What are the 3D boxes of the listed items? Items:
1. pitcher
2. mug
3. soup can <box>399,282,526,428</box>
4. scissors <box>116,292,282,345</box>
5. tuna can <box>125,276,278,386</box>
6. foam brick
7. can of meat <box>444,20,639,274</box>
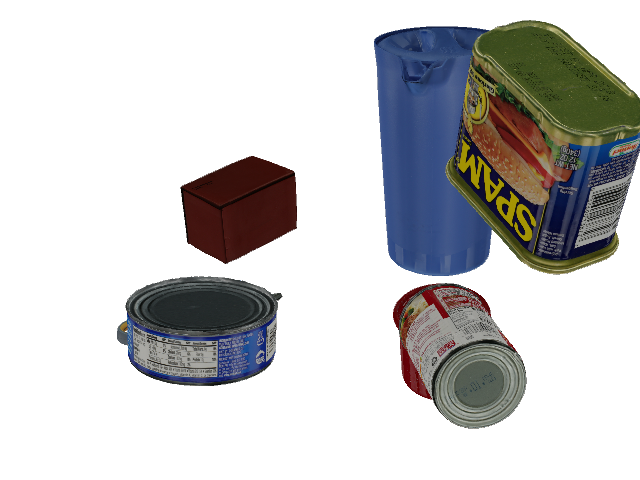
[{"bbox_3d":[0.127,-0.096,1.100,0.149,0.243,0.145,-10,25,-18],"label":"pitcher"},{"bbox_3d":[0.122,0.095,1.050,0.093,0.081,0.117,7,37,17],"label":"mug"},{"bbox_3d":[0.100,0.080,0.763,0.068,0.068,0.102,0,20,-9],"label":"soup can"},{"bbox_3d":[-0.116,0.095,1.150,0.201,0.016,0.096,-7,31,-24],"label":"scissors"},{"bbox_3d":[-0.067,0.051,0.608,0.086,0.034,0.086,2,18,-1],"label":"tuna can"},{"bbox_3d":[-0.064,-0.026,0.847,0.078,0.051,0.053,-27,37,-35],"label":"foam brick"},{"bbox_3d":[0.111,-0.049,0.532,0.057,0.084,0.102,-17,47,-21],"label":"can of meat"}]
